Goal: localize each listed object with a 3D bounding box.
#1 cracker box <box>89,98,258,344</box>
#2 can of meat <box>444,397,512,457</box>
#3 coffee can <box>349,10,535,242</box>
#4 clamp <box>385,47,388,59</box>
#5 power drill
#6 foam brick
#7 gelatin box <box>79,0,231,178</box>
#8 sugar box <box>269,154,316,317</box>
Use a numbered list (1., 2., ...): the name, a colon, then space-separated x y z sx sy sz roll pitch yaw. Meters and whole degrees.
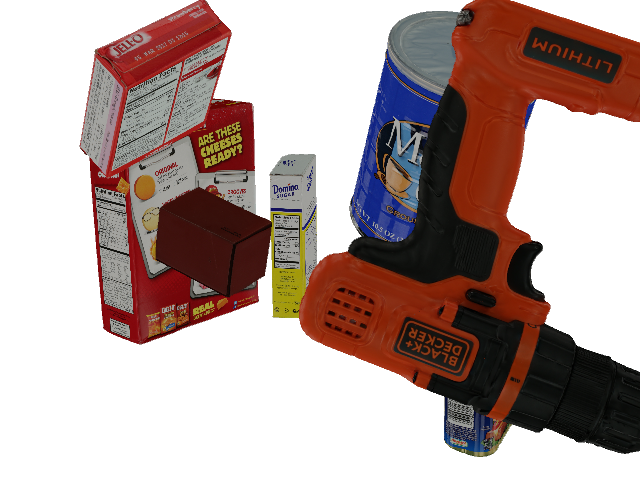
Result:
1. cracker box: -0.143 -0.024 1.060 0.072 0.214 0.163 13 21 41
2. can of meat: 0.153 0.142 1.008 0.058 0.084 0.101 11 28 26
3. coffee can: 0.082 -0.067 0.718 0.102 0.140 0.103 7 40 -6
4. clamp: 0.118 -0.143 1.076 0.120 0.039 0.171 8 45 6
5. power drill: 0.101 -0.006 0.503 0.184 0.188 0.057 20 6 3
6. foam brick: -0.087 0.001 0.857 0.078 0.051 0.052 26 34 25
7. gelatin box: -0.092 -0.083 0.586 0.073 0.030 0.089 -35 -15 -31
8. sugar box: -0.031 -0.006 1.252 0.048 0.176 0.093 0 19 9
